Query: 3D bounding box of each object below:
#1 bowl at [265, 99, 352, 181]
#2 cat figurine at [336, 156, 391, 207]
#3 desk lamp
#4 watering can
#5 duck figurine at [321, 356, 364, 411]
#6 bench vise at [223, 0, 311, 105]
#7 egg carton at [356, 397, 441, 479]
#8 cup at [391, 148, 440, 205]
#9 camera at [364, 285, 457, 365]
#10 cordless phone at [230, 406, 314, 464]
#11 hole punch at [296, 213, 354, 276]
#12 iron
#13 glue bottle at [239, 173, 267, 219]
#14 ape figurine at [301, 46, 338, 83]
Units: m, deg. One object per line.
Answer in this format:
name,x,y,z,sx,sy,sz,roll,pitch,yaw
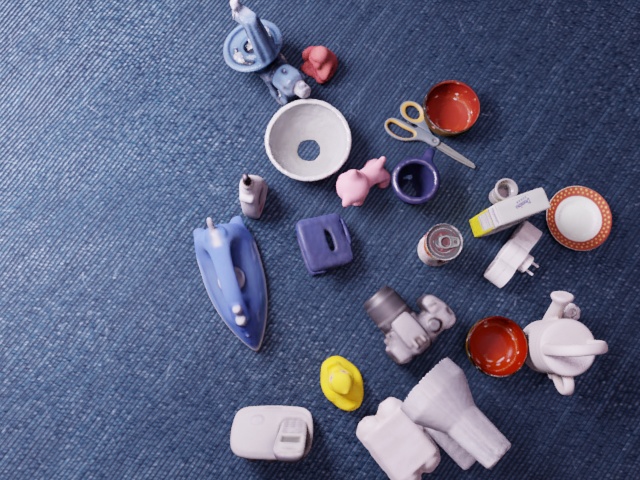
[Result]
bowl,-0.022,-0.188,1.132,0.167,0.075,0.167,0,80,0
cat figurine,0.079,-0.114,1.098,0.128,0.118,0.067,-40,82,-6
desk lamp,0.233,0.303,0.979,0.118,0.213,0.203,-45,83,-7
watering can,0.427,0.182,1.009,0.101,0.194,0.173,-24,81,-4
duck figurine,0.041,0.265,1.050,0.077,0.086,0.104,-26,81,-4
bench vise,-0.097,-0.365,1.088,0.207,0.220,0.121,24,81,4
egg carton,0.144,0.369,1.041,0.107,0.069,0.150,-40,83,-6
cup,0.185,-0.116,1.109,0.091,0.095,0.118,26,81,5
camera,0.159,0.141,1.063,0.143,0.101,0.137,-40,83,-6
cordless phone,-0.085,0.343,0.987,0.147,0.185,0.094,-2,80,0
hole punch,0.010,0.004,1.091,0.101,0.091,0.108,-19,81,-3
iron,-0.159,0.080,1.053,0.118,0.141,0.258,-19,81,-3
glue bottle,-0.128,-0.093,1.066,0.037,0.173,0.078,10,81,2
ape figurine,0.000,-0.361,1.152,0.076,0.092,0.078,-12,81,-2
